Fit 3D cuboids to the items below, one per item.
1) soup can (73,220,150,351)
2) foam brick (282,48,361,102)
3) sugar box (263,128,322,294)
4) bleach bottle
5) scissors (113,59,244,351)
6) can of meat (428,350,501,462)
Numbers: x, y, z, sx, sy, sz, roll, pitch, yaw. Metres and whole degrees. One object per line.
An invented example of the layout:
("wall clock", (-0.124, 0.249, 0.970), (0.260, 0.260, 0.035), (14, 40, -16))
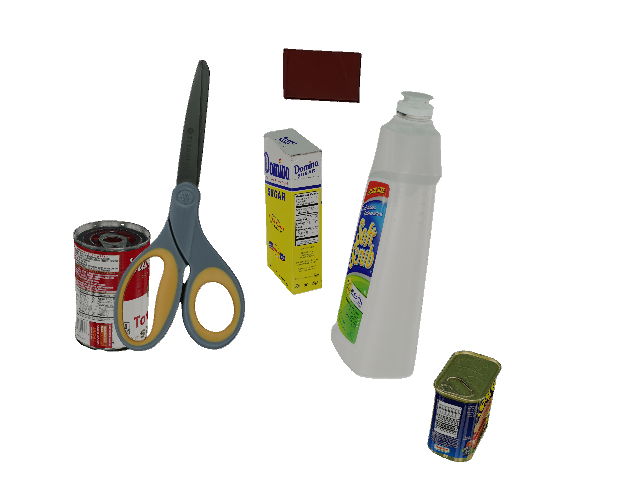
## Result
("soup can", (-0.189, 0.041, 0.966), (0.068, 0.102, 0.068), (4, 21, -2))
("foam brick", (0.001, -0.170, 1.100), (0.078, 0.051, 0.053), (2, 11, -5))
("sugar box", (-0.033, -0.035, 1.263), (0.048, 0.176, 0.093), (-13, 26, -20))
("bleach bottle", (0.064, -0.009, 0.952), (0.068, 0.251, 0.103), (3, 19, -15))
("scissors", (-0.076, -0.015, 0.723), (0.096, 0.202, 0.016), (22, -7, -2))
("can of meat", (0.158, 0.184, 1.186), (0.057, 0.084, 0.102), (15, 26, 19))
